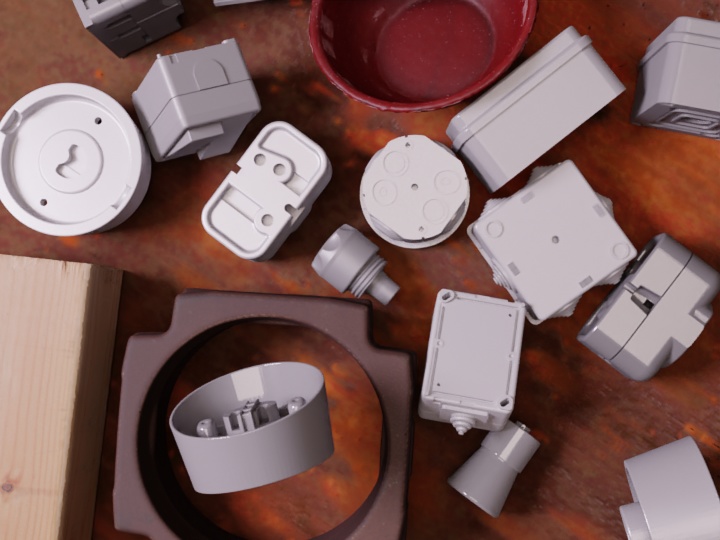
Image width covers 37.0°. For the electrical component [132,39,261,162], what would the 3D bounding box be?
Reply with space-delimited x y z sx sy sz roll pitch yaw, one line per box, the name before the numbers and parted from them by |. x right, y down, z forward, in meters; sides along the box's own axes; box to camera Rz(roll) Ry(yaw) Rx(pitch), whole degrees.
electrical component | -0.118 -0.114 0.766 0.062 0.096 0.061 -19 86 -27

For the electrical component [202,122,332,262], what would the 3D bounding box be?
electrical component | -0.065 -0.054 0.774 0.054 0.059 0.095 37 90 4

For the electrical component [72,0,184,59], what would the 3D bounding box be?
electrical component | -0.187 -0.242 0.774 0.062 0.089 0.150 -25 86 1

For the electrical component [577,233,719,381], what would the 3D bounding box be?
electrical component | 0.207 0.029 0.760 0.059 0.054 0.095 38 90 4

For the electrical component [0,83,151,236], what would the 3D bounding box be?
electrical component | -0.204 -0.076 0.781 0.108 0.060 0.108 0 88 3

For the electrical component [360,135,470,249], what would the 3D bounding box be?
electrical component | 0.039 -0.057 0.773 0.080 0.051 0.080 0 87 3

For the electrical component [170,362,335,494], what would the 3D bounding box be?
electrical component | -0.065 0.098 0.666 0.099 0.099 0.064 -14 93 2

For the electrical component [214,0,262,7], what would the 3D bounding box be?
electrical component | -0.021 -0.257 0.748 0.186 0.060 0.105 -4 69 14

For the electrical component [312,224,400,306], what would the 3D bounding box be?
electrical component | 0.000 0.000 0.777 0.062 0.043 0.043 39 90 3

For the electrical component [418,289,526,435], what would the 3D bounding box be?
electrical component | 0.076 0.071 0.750 0.062 0.061 0.096 10 66 3

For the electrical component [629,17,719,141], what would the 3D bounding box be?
electrical component | 0.236 -0.129 0.737 0.078 0.113 0.057 11 91 3

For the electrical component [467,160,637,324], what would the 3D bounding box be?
electrical component | 0.137 -0.020 0.769 0.100 0.048 0.099 -35 87 1

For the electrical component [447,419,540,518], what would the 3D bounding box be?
electrical component | 0.098 0.137 0.768 0.044 0.044 0.065 36 85 4

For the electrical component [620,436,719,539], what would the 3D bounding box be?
electrical component | 0.211 0.173 0.730 0.060 0.108 0.108 -17 87 8

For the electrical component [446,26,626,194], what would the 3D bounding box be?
electrical component | 0.121 -0.112 0.759 0.113 0.078 0.057 -38 89 1
